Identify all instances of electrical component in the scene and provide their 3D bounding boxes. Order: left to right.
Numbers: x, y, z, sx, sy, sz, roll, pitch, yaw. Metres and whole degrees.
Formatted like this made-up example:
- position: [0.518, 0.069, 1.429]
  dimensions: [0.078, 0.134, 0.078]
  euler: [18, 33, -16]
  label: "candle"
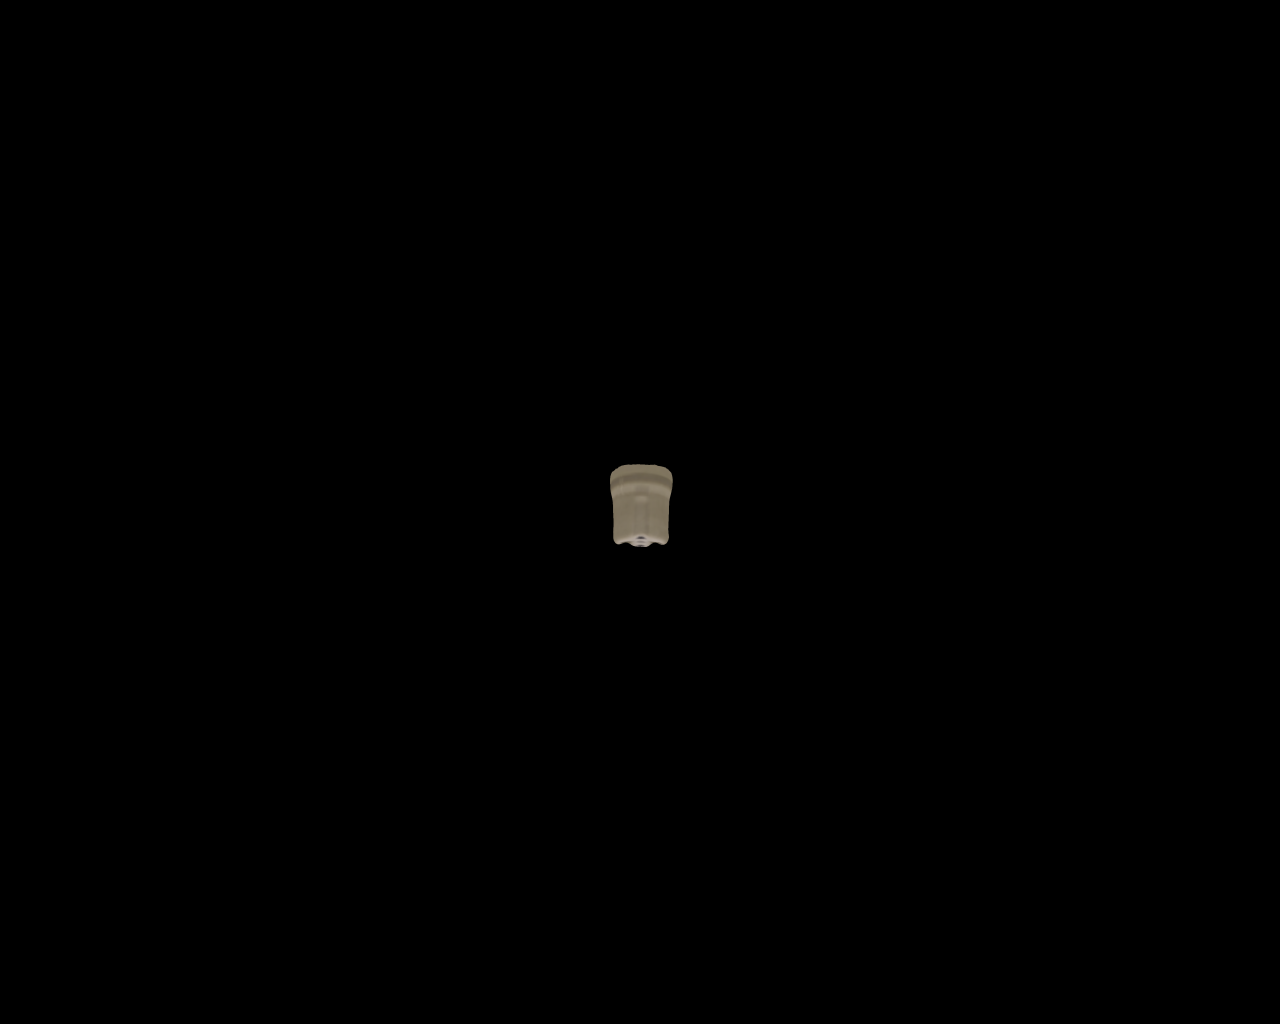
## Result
- position: [0.001, -0.003, 0.650]
  dimensions: [0.040, 0.046, 0.040]
  euler: [0, -19, 0]
  label: "electrical component"
